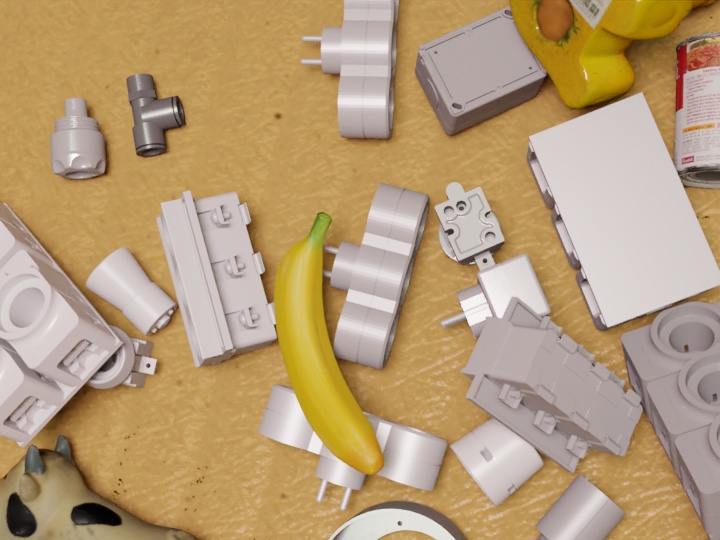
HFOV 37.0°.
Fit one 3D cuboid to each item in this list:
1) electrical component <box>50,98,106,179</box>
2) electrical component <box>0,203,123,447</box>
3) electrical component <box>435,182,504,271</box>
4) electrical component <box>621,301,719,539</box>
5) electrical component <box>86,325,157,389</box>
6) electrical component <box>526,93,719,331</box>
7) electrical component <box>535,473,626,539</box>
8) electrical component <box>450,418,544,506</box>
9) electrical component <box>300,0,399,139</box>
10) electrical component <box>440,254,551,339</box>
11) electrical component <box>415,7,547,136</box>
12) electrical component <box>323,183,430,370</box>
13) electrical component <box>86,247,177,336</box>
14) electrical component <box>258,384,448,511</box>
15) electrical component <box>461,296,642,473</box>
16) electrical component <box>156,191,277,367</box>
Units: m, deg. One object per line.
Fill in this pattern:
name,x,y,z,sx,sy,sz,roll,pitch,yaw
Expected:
electrical component,-0.227,-0.106,0.862,0.043,0.043,0.062,-6,81,5
electrical component,-0.279,0.027,0.809,0.105,0.060,0.186,-47,58,-1
electrical component,0.083,-0.030,0.812,0.048,0.055,0.066,-24,80,3
electrical component,0.248,0.094,0.733,0.089,0.061,0.150,-19,40,3
electrical component,-0.192,0.068,0.830,0.066,0.055,0.048,11,84,8
electrical component,0.193,-0.040,0.798,0.089,0.061,0.150,-21,81,3
electrical component,0.150,0.193,0.782,0.043,0.043,0.081,40,89,10
electrical component,0.101,0.137,0.790,0.047,0.055,0.055,-37,80,-3
electrical component,-0.010,-0.172,0.842,0.074,0.052,0.138,2,83,7
electrical component,0.096,0.027,0.798,0.077,0.065,0.047,-22,81,3
electrical component,0.097,-0.153,0.827,0.096,0.061,0.061,-25,80,-5
electrical component,0.000,0.000,0.819,0.074,0.052,0.138,15,85,8
electrical component,-0.176,0.020,0.842,0.065,0.044,0.044,43,89,5
electrical component,-0.011,0.141,0.802,0.138,0.052,0.073,17,85,8
electrical component,0.138,0.084,0.751,0.121,0.063,0.078,37,71,-33
electrical component,-0.109,0.006,0.823,0.063,0.079,0.121,-14,81,-18
